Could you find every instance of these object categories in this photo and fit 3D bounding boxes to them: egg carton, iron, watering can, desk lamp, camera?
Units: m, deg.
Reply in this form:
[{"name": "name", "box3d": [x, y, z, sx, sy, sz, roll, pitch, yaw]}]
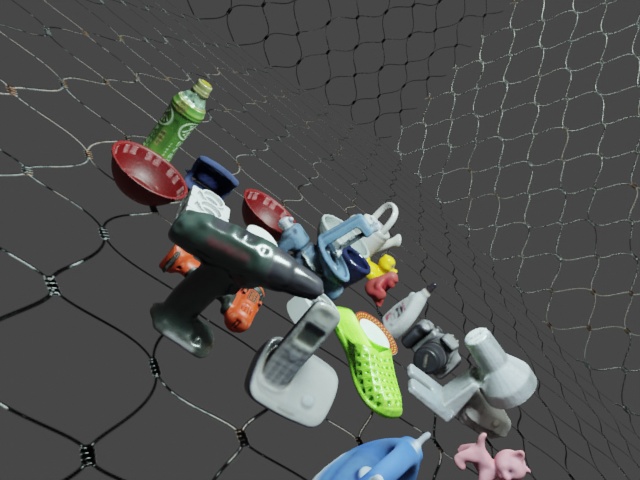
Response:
[{"name": "egg carton", "box3d": [0.381, 0.407, 1.353, 0.151, 0.069, 0.107, 32, 21, -28]}, {"name": "iron", "box3d": [0.067, 0.336, 0.776, 0.118, 0.141, 0.259, 49, 20, 19]}, {"name": "watering can", "box3d": [0.159, -0.027, 1.655, 0.174, 0.194, 0.100, 21, 28, -47]}, {"name": "desk lamp", "box3d": [0.335, 0.304, 1.262, 0.203, 0.213, 0.118, 39, 19, -11]}, {"name": "camera", "box3d": [0.271, 0.264, 1.394, 0.143, 0.100, 0.137, 49, 20, 18]}]

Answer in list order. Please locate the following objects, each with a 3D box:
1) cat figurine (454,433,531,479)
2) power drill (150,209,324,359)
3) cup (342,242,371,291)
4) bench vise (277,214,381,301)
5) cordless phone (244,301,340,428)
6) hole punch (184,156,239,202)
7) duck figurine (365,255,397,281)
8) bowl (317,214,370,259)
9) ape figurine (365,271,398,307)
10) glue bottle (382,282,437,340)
[{"name": "cat figurine", "box3d": [0.354, 0.443, 1.146, 0.127, 0.117, 0.067, 45, 19, 8]}, {"name": "power drill", "box3d": [-0.140, 0.070, 0.838, 0.230, 0.208, 0.075, 38, 19, -13]}, {"name": "cup", "box3d": [0.058, 0.068, 1.405, 0.092, 0.095, 0.117, 25, 25, -40]}, {"name": "bench vise", "box3d": [0.013, 0.011, 1.249, 0.208, 0.219, 0.121, 32, 21, -27]}, {"name": "cordless phone", "box3d": [-0.012, 0.187, 0.874, 0.148, 0.185, 0.094, 34, 21, -24]}, {"name": "hole punch", "box3d": [-0.240, -0.143, 1.280, 0.109, 0.091, 0.101, 36, 20, -17]}, {"name": "duck figurine", "box3d": [0.171, 0.077, 1.623, 0.105, 0.086, 0.077, 39, 19, -10]}, {"name": "bowl", "box3d": [0.049, 0.012, 1.539, 0.168, 0.074, 0.167, 37, 20, -15]}, {"name": "ape figurine", "box3d": [0.170, 0.121, 1.517, 0.076, 0.092, 0.078, 50, 20, 22]}, {"name": "glue bottle", "box3d": [0.224, 0.164, 1.405, 0.037, 0.173, 0.078, 33, 21, -25]}]
